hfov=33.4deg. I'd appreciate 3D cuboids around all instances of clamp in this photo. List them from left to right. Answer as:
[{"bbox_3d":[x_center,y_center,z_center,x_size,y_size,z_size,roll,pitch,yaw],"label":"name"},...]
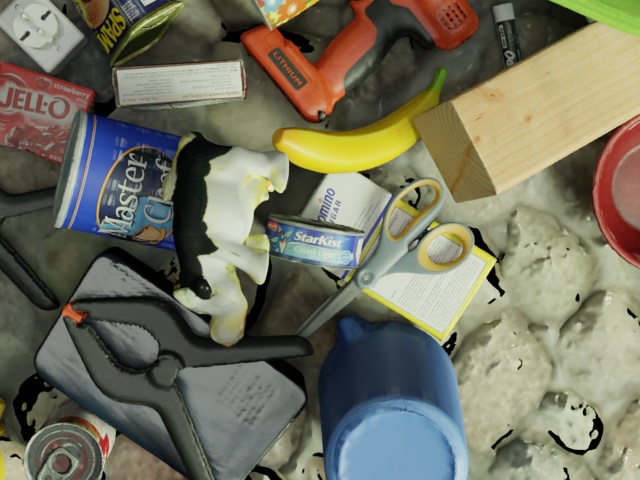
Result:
[{"bbox_3d":[-0.298,-0.004,0.969,0.171,0.039,0.120,9,87,-3],"label":"clamp"},{"bbox_3d":[-0.121,0.104,0.916,0.210,0.036,0.164,38,89,-5],"label":"clamp"}]

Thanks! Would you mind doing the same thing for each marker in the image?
[{"bbox_3d":[0.181,-0.160,0.996,0.020,0.020,0.121,-12,96,-3],"label":"marker"}]

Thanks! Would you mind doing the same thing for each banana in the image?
[{"bbox_3d":[0.039,-0.096,0.952,0.197,0.037,0.069,-26,116,-32],"label":"banana"}]

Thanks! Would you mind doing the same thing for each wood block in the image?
[{"bbox_3d":[0.201,-0.121,0.941,0.206,0.091,0.090,-29,95,-15],"label":"wood block"}]

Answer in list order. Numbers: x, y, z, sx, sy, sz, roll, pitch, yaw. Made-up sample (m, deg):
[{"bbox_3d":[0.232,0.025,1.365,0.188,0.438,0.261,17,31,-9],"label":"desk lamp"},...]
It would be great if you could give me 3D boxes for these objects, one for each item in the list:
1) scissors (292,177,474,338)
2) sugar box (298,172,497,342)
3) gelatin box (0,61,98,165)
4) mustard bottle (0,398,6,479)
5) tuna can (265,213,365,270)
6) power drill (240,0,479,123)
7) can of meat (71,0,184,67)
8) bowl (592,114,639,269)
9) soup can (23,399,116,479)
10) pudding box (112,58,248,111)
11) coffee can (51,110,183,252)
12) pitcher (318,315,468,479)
[{"bbox_3d":[0.061,0.038,0.959,0.096,0.016,0.202,33,90,-4],"label":"scissors"},{"bbox_3d":[0.063,0.009,0.990,0.176,0.048,0.093,32,92,-2],"label":"sugar box"},{"bbox_3d":[-0.255,-0.114,0.966,0.089,0.030,0.073,18,94,-5],"label":"gelatin box"},{"bbox_3d":[-0.345,0.225,0.975,0.096,0.058,0.191,33,92,-5],"label":"mustard bottle"},{"bbox_3d":[-0.006,0.001,0.921,0.086,0.086,0.034,10,95,-5],"label":"tuna can"},{"bbox_3d":[0.023,-0.211,0.962,0.187,0.057,0.184,-38,90,1],"label":"power drill"},{"bbox_3d":[-0.174,-0.211,0.928,0.057,0.102,0.084,-36,94,-27],"label":"can of meat"},{"bbox_3d":[0.325,-0.048,0.996,0.162,0.055,0.162,0,95,-4],"label":"bowl"},{"bbox_3d":[-0.222,0.185,0.957,0.068,0.102,0.068,0,95,-4],"label":"soup can"},{"bbox_3d":[-0.121,-0.138,0.942,0.113,0.090,0.039,-7,96,-3],"label":"pudding box"},{"bbox_3d":[-0.152,-0.047,0.928,0.140,0.103,0.103,13,94,-18],"label":"coffee can"},{"bbox_3d":[0.066,0.164,0.903,0.149,0.243,0.145,17,97,0],"label":"pitcher"}]
